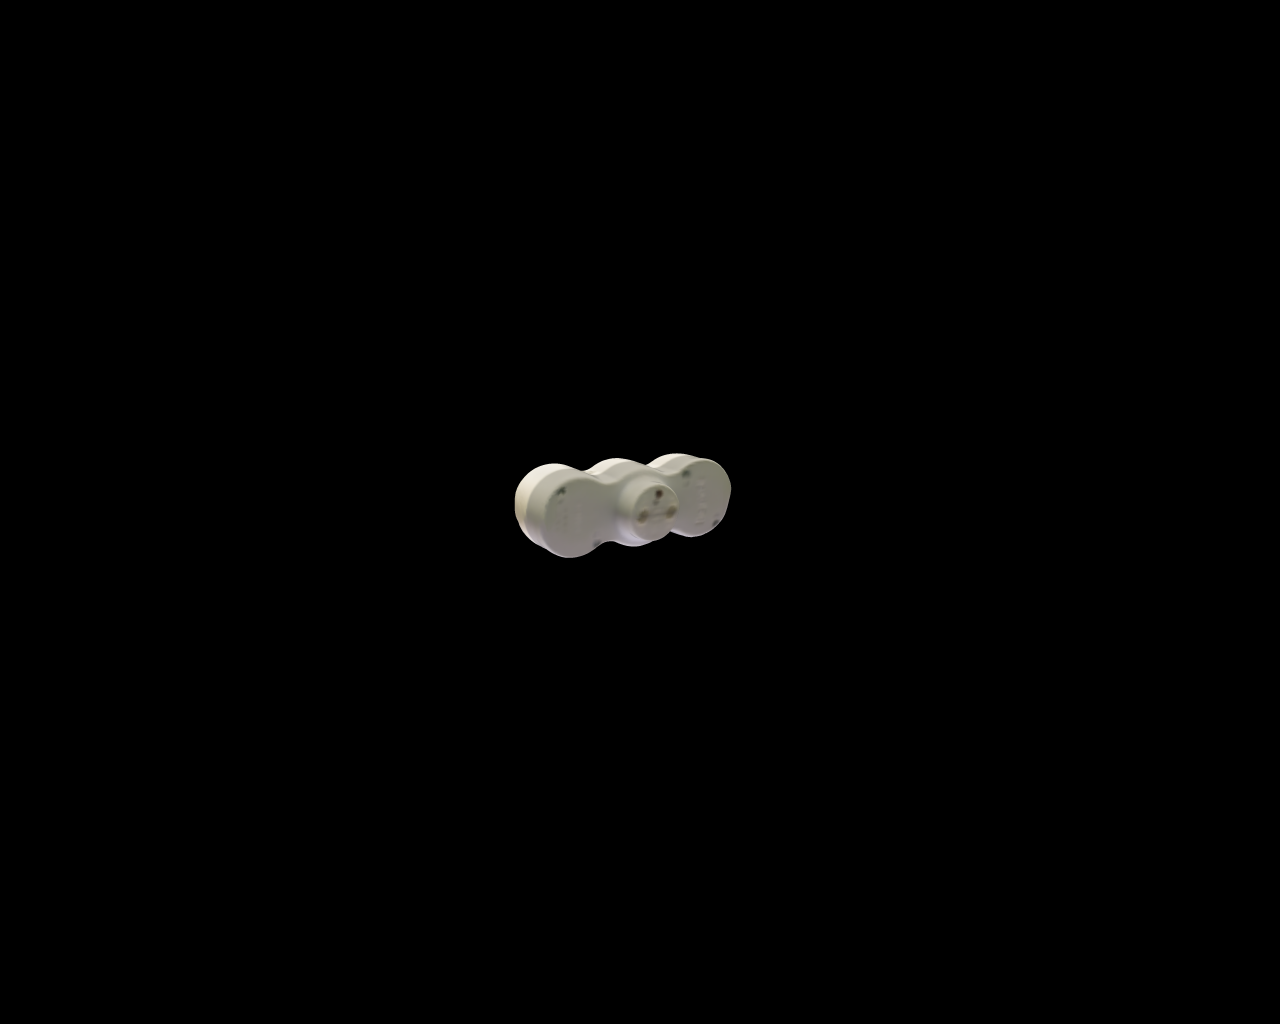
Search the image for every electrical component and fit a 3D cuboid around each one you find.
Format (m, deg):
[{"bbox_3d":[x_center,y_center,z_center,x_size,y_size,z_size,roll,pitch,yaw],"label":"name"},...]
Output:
[{"bbox_3d":[0.001,-0.003,0.650,0.138,0.052,0.074,-8,15,-30],"label":"electrical component"}]
